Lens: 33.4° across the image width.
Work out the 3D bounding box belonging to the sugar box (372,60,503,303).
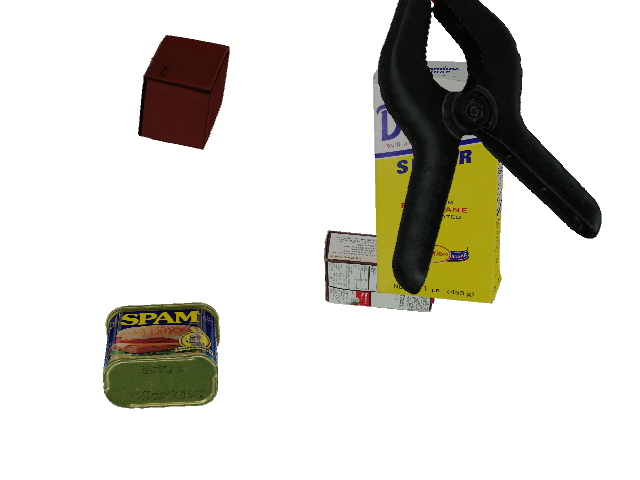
[{"bbox_3d":[0.088,-0.043,0.789,0.093,0.176,0.048,4,29,15],"label":"sugar box"}]

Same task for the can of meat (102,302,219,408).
[{"bbox_3d":[-0.138,0.101,0.932,0.102,0.057,0.084,-2,28,-5],"label":"can of meat"}]

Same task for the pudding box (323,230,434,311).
[{"bbox_3d":[0.060,0.032,1.072,0.113,0.039,0.090,4,-32,4],"label":"pudding box"}]

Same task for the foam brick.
[{"bbox_3d":[-0.104,-0.115,0.815,0.053,0.051,0.078,12,35,0],"label":"foam brick"}]

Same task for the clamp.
[{"bbox_3d":[0.069,-0.057,0.568,0.120,0.171,0.039,-26,1,-19],"label":"clamp"}]
